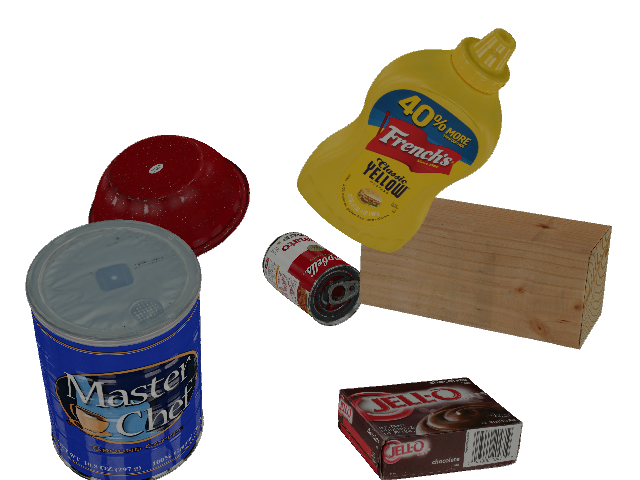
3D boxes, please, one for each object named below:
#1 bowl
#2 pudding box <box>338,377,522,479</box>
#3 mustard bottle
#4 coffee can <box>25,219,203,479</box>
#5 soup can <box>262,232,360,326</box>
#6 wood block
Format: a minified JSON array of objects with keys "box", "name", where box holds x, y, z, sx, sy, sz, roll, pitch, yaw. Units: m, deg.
[{"box":[-0.152,-0.051,1.024,0.162,0.162,0.055,0,-43,11],"name":"bowl"},{"box":[0.079,0.138,0.798,0.113,0.039,0.090,-1,16,-20],"name":"pudding box"},{"box":[0.070,-0.077,0.751,0.096,0.192,0.058,36,39,-8],"name":"mustard bottle"},{"box":[-0.126,0.072,0.676,0.103,0.140,0.103,2,42,-2],"name":"coffee can"},{"box":[-0.009,0.039,1.129,0.068,0.068,0.102,0,21,-34],"name":"soup can"},{"box":[0.148,0.022,0.971,0.206,0.090,0.090,11,21,24],"name":"wood block"}]
